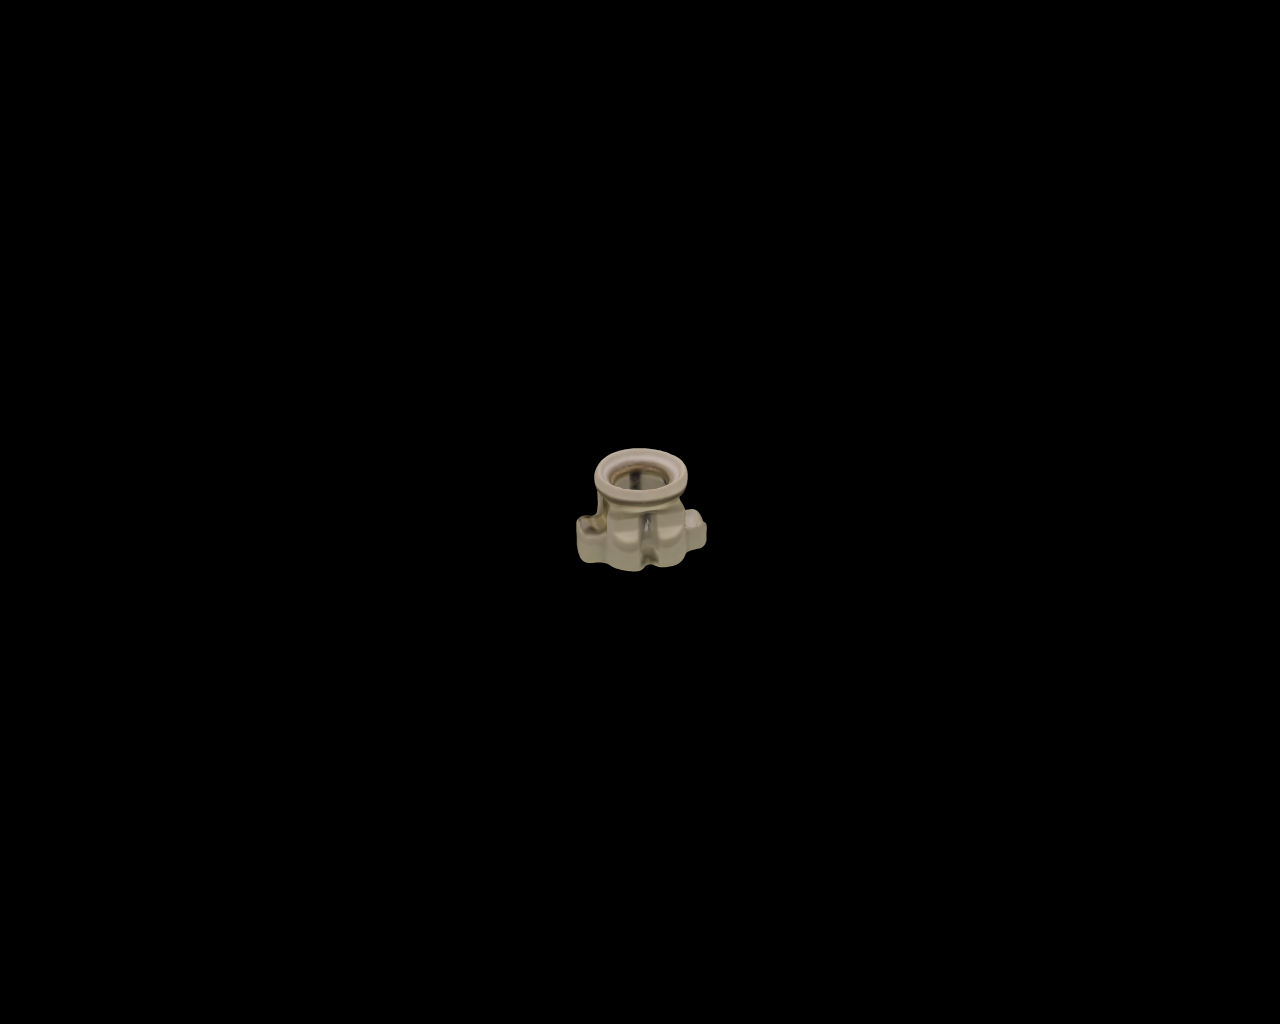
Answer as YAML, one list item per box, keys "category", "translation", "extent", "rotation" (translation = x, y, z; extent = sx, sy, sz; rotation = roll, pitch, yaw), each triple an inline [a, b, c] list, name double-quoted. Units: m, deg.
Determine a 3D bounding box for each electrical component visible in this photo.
- category: "electrical component"
  translation: [0.001, -0.003, 0.650]
  extent: [0.078, 0.056, 0.058]
  rotation: [-6, 32, -9]
